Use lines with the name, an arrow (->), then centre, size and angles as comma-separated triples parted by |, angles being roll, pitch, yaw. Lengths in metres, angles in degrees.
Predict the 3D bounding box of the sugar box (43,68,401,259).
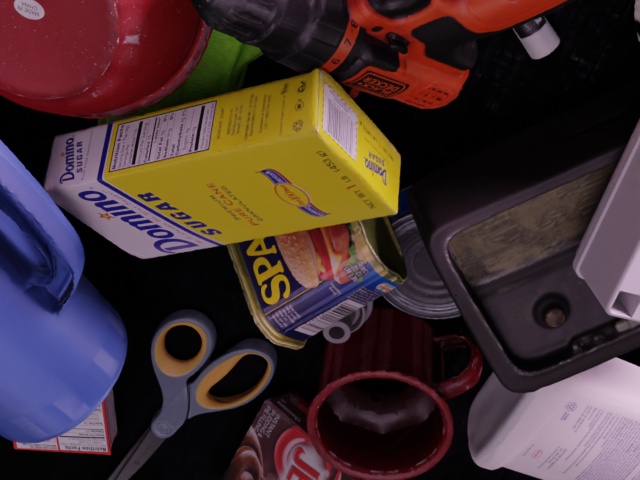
sugar box -> -0.054, -0.036, 0.587 | 0.176, 0.048, 0.093 | -13, 148, 27

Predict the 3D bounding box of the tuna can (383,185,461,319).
tuna can -> 0.073, 0.007, 0.672 | 0.086, 0.033, 0.086 | 3, 123, 4

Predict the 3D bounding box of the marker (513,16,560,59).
marker -> 0.092, -0.150, 0.578 | 0.020, 0.020, 0.121 | -30, 115, 22

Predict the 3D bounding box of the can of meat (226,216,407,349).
can of meat -> -0.004, 0.001, 0.638 | 0.084, 0.102, 0.057 | -31, 153, 20

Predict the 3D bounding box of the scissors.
scissors -> -0.120, 0.117, 0.773 | 0.202, 0.016, 0.096 | -33, 112, 23

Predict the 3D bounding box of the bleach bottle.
bleach bottle -> 0.234, 0.146, 0.728 | 0.250, 0.068, 0.103 | 22, 123, -11

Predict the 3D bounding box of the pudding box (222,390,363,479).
pudding box -> -0.020, 0.177, 0.756 | 0.090, 0.039, 0.114 | 39, 117, 24

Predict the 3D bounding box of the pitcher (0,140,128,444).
pitcher -> -0.212, 0.015, 0.620 | 0.145, 0.149, 0.242 | -42, 130, -6

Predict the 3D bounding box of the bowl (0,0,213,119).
bowl -> -0.135, -0.122, 0.527 | 0.162, 0.055, 0.162 | 5, 123, 8

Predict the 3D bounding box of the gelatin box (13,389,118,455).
gelatin box -> -0.187, 0.112, 0.769 | 0.073, 0.030, 0.089 | 2, 121, 3

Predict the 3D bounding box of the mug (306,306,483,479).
mug -> 0.051, 0.093, 0.700 | 0.117, 0.081, 0.093 | -25, 117, 20

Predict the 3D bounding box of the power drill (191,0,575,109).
power drill -> 0.056, -0.126, 0.504 | 0.188, 0.057, 0.184 | -19, 161, 41
